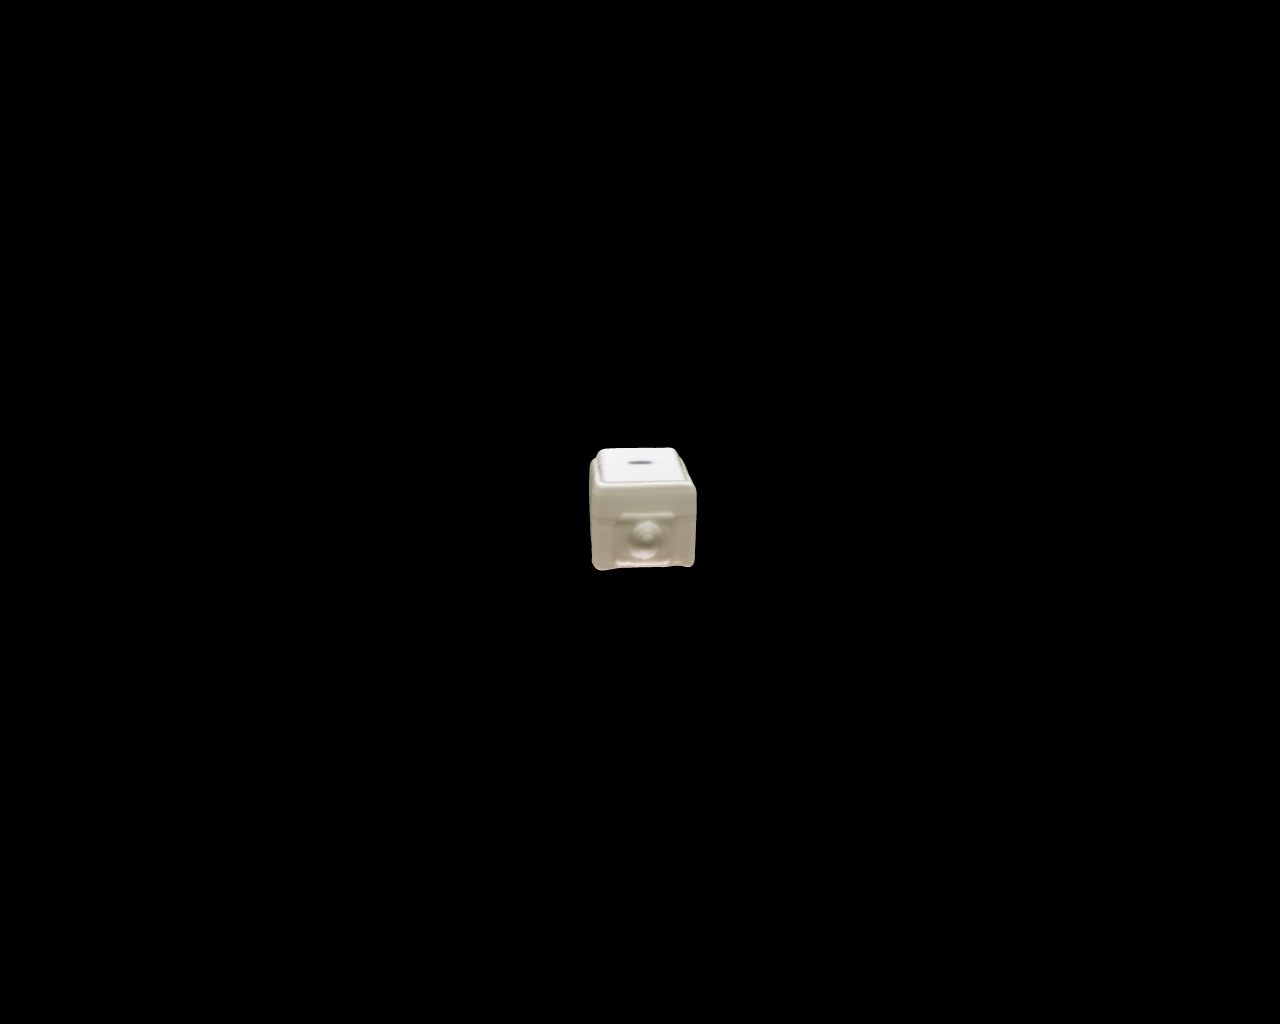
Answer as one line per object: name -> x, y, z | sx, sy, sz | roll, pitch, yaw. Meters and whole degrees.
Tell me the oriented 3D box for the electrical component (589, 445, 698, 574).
electrical component -> 0.001, -0.003, 0.650 | 0.062, 0.061, 0.096 | -1, 16, -3
